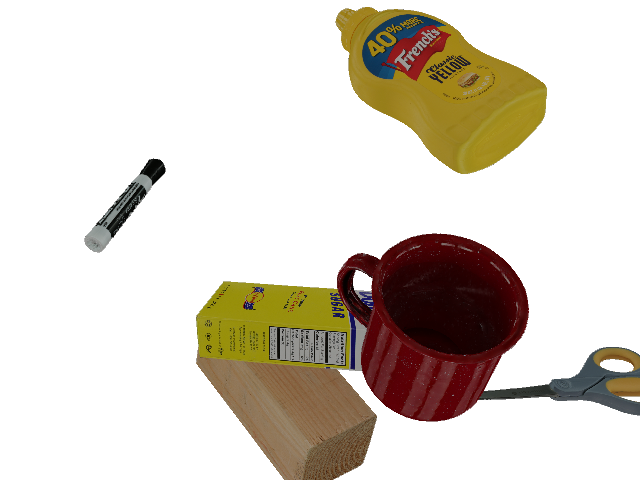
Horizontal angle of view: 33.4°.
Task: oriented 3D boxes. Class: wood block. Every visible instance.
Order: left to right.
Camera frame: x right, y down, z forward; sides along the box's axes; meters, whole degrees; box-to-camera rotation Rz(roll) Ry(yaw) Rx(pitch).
[{"bbox_3d":[-0.041,0.161,1.159,0.090,0.090,0.206,-20,51,-30],"label":"wood block"}]

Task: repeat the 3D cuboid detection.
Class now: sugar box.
[{"bbox_3d":[-0.010,0.072,0.919,0.176,0.048,0.093,1,18,10],"label":"sugar box"}]

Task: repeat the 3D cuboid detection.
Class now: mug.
[{"bbox_3d":[0.060,0.051,0.650,0.117,0.081,0.093,29,52,14],"label":"mug"}]

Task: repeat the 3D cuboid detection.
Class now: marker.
[{"bbox_3d":[-0.173,-0.034,0.958,0.020,0.020,0.121,0,39,28],"label":"marker"}]

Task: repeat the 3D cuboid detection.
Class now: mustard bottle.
[{"bbox_3d":[0.079,-0.133,0.844,0.096,0.058,0.192,-36,55,-19],"label":"mustard bottle"}]

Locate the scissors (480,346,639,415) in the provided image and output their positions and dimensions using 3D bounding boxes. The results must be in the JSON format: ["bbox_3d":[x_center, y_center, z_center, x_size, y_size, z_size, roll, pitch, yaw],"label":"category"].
[{"bbox_3d":[0.212,0.118,0.926,0.201,0.016,0.096,6,28,-4],"label":"scissors"}]
